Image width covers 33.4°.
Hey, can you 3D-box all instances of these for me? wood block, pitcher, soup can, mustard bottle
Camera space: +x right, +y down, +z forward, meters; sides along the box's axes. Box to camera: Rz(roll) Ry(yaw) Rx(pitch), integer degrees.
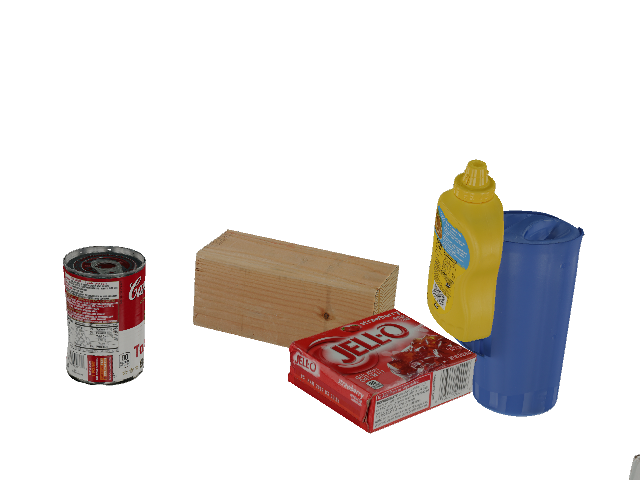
[{"bbox_3d":[-0.028,0.061,1.181,0.206,0.091,0.090,12,23,17],"label":"wood block"},{"bbox_3d":[0.240,0.092,1.327,0.149,0.243,0.144,6,19,17],"label":"pitcher"},{"bbox_3d":[-0.183,0.064,0.904,0.068,0.102,0.068,3,19,-1],"label":"soup can"},{"bbox_3d":[0.150,0.004,1.092,0.058,0.192,0.096,-10,37,-15],"label":"mustard bottle"}]

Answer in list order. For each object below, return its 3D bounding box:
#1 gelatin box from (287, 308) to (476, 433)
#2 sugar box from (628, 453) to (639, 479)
[{"bbox_3d":[0.037,0.075,0.638,0.089,0.030,0.073,-14,28,-38],"label":"gelatin box"},{"bbox_3d":[0.204,0.186,0.498,0.048,0.093,0.176,-9,30,-20],"label":"sugar box"}]
